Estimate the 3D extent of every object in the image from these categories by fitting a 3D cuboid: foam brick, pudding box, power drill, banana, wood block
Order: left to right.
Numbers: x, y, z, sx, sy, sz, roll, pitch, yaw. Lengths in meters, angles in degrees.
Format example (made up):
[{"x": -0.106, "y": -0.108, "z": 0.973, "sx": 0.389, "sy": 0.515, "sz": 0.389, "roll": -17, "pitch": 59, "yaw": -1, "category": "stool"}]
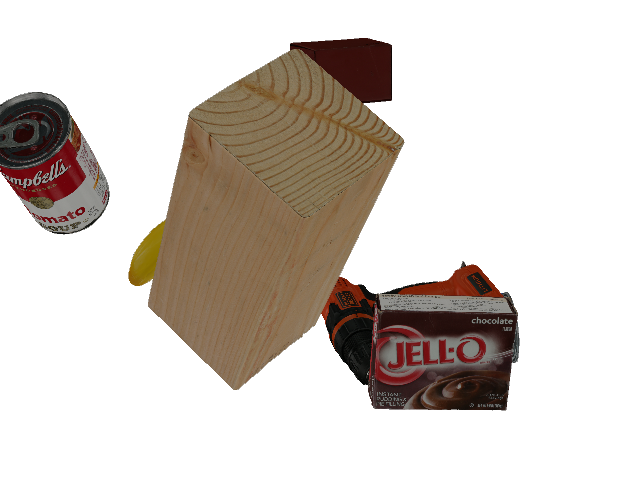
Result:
[{"x": -0.117, "y": -0.003, "z": 1.058, "sx": 0.198, "sy": 0.069, "sz": 0.037, "roll": -14, "pitch": 22, "yaw": 20, "category": "banana"}, {"x": -0.036, "y": -0.006, "z": 0.667, "sx": 0.090, "sy": 0.091, "sz": 0.206, "roll": -38, "pitch": -17, "yaw": -33, "category": "wood block"}, {"x": 0.018, "y": -0.149, "z": 0.944, "sx": 0.078, "sy": 0.051, "sz": 0.053, "roll": -8, "pitch": 20, "yaw": -23, "category": "foam brick"}, {"x": 0.100, "y": 0.084, "z": 1.127, "sx": 0.187, "sy": 0.057, "sz": 0.184, "roll": -6, "pitch": 28, "yaw": -12, "category": "power drill"}, {"x": 0.098, "y": 0.090, "z": 0.863, "sx": 0.113, "sy": 0.090, "sz": 0.039, "roll": 0, "pitch": 25, "yaw": -4, "category": "pudding box"}]

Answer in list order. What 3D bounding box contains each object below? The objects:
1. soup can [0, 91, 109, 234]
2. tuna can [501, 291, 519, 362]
[{"x": -0.211, "y": -0.058, "z": 0.829, "sx": 0.068, "sy": 0.068, "sz": 0.102, "roll": 0, "pitch": -29, "yaw": 8, "category": "soup can"}, {"x": 0.214, "y": 0.106, "z": 1.286, "sx": 0.034, "sy": 0.086, "sz": 0.086, "roll": -8, "pitch": -3, "yaw": 21, "category": "tuna can"}]
